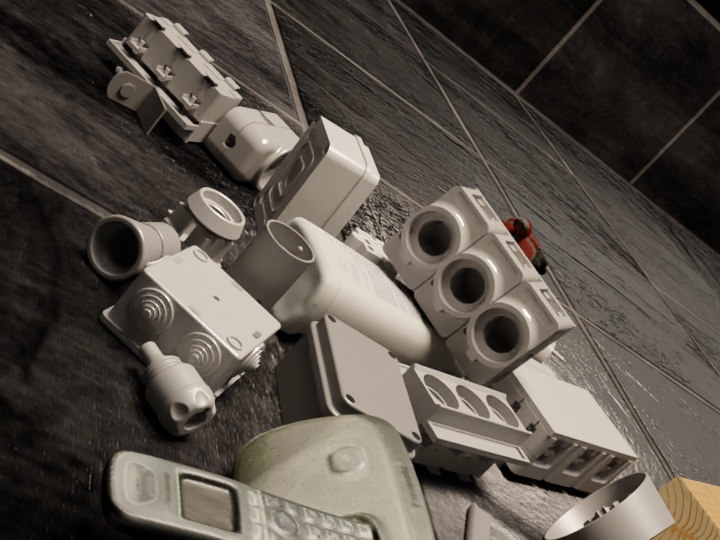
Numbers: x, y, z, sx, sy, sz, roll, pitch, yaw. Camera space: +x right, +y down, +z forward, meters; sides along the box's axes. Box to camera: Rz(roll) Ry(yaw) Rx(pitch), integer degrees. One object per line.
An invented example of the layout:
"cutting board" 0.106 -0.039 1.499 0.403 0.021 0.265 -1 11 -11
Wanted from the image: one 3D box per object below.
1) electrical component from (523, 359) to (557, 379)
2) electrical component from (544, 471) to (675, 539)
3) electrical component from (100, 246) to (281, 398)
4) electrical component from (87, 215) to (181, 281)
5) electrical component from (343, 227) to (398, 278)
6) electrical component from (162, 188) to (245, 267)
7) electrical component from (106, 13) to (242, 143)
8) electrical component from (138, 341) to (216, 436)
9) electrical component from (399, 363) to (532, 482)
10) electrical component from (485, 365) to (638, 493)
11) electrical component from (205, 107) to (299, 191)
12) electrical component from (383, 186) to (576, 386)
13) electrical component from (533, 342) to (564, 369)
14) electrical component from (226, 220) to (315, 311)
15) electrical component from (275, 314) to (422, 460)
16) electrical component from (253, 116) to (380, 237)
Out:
"electrical component" 0.157 0.104 1.080 0.066 0.047 0.076 30 22 -32
"electrical component" 0.202 0.207 0.869 0.064 0.099 0.099 56 23 20
"electrical component" -0.108 0.034 0.707 0.100 0.048 0.100 43 19 2
"electrical component" -0.153 -0.016 0.743 0.044 0.044 0.065 46 14 11
"electrical component" 0.000 0.000 0.985 0.066 0.055 0.048 28 23 -35
"electrical component" -0.120 -0.028 0.811 0.066 0.055 0.048 51 21 25
"electrical component" -0.175 -0.185 1.034 0.121 0.063 0.079 47 19 15
"electrical component" -0.114 0.068 0.644 0.061 0.035 0.035 50 20 29
"electrical component" 0.070 0.122 0.842 0.121 0.063 0.078 23 27 -45
"electrical component" 0.175 0.149 0.993 0.150 0.061 0.089 22 27 -45
"electrical component" -0.098 -0.117 1.053 0.059 0.053 0.095 48 19 16
"electrical component" 0.099 0.013 0.920 0.150 0.089 0.062 57 20 15
"electrical component" 0.180 0.077 1.138 0.079 0.077 0.043 40 18 -4
"electrical component" -0.075 0.007 0.781 0.043 0.081 0.043 36 21 -16
"electrical component" -0.009 0.093 0.758 0.078 0.057 0.113 33 21 -26
"electrical component" -0.040 -0.071 0.975 0.057 0.113 0.078 29 22 -26
